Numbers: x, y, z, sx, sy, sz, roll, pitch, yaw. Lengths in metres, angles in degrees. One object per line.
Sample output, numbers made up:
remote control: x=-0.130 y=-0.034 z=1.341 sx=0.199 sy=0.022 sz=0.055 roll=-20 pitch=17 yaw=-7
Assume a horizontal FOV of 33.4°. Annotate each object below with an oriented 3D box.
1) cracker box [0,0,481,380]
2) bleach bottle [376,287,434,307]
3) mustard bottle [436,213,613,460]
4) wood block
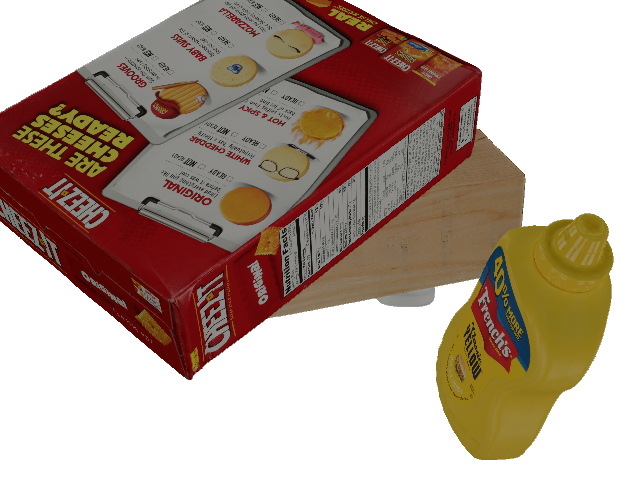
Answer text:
cracker box: x=-0.046 y=-0.049 z=0.563 sx=0.164 sy=0.072 sz=0.213 roll=34 pitch=58 yaw=30
bleach bottle: x=0.095 y=-0.063 z=1.111 sx=0.068 sy=0.251 sz=0.102 roll=1 pitch=26 yaw=-8
mustard bottle: x=0.122 y=0.048 z=0.624 sx=0.058 sy=0.096 sz=0.192 roll=1 pitch=-35 yaw=-13
wood block: x=0.043 y=-0.015 z=0.832 sx=0.206 sy=0.090 sz=0.091 roll=-10 pitch=31 yaw=-13
